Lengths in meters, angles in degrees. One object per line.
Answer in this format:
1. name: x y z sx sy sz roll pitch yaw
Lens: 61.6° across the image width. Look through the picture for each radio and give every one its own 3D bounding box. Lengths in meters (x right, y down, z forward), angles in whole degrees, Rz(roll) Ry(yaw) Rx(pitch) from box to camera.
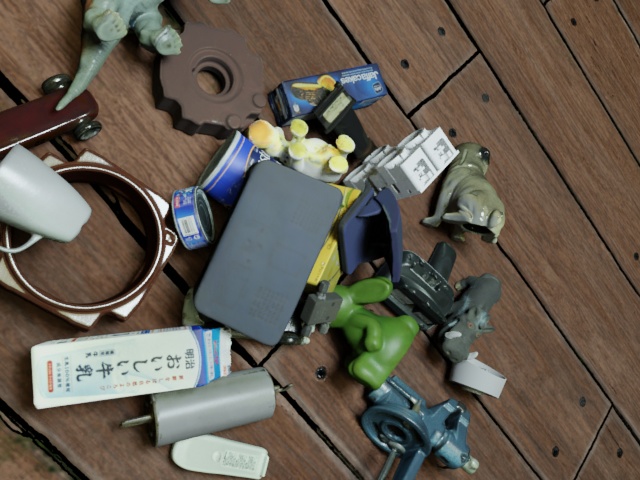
1. radio: -0.074 0.012 0.727 0.131 0.073 0.229 24 87 -14

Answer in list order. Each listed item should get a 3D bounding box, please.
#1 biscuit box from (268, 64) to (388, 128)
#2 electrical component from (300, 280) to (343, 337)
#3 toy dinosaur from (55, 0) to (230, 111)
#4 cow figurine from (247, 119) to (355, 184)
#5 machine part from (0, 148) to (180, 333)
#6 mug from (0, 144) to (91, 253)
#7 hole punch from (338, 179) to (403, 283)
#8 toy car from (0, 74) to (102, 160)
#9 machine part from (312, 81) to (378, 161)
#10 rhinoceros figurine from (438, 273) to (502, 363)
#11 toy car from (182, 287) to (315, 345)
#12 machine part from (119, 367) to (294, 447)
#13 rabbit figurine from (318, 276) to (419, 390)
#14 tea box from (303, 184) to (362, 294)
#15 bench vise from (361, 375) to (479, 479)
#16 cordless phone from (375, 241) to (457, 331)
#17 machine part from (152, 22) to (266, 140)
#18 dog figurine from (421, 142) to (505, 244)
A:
1. biscuit box: 0.017 -0.248 0.915 0.203 0.059 0.062 -21 93 -29
2. electrical component: 0.005 0.099 0.787 0.063 0.021 0.094 -1 119 -44
3. toy dinosaur: -0.246 -0.352 0.750 0.405 0.192 0.131 -42 139 -13
4. cow figurine: -0.038 -0.139 0.860 0.167 0.098 0.068 16 68 -10
5. machine part: -0.303 0.000 0.694 0.201 0.087 0.201 36 69 -20
6. mug: -0.320 -0.034 0.596 0.107 0.081 0.109 36 62 -29
7. hole punch: 0.092 -0.009 0.817 0.116 0.092 0.142 -56 145 -41
8. toy car: -0.382 -0.142 0.688 0.202 0.053 0.089 -37 97 -31
9. machine part: 0.045 -0.188 0.890 0.138 0.039 0.084 42 77 -40
10. rhinoceros figurine: 0.271 0.142 0.972 0.073 0.112 0.190 52 55 -15
11. toy car: -0.102 0.112 0.797 0.202 0.056 0.073 10 78 -20
12. machine part: -0.152 0.229 0.749 0.243 0.079 0.079 -5 86 -30
13. rabbit figurine: 0.060 0.127 0.846 0.170 0.121 0.159 38 94 4
14. tea box: -0.002 -0.003 0.841 0.169 0.098 0.068 -67 153 -20
15. bench vise: 0.143 0.339 0.858 0.223 0.129 0.240 48 47 -6
16. cordless phone: 0.186 0.054 0.967 0.146 0.089 0.184 41 55 -17
17. machine part: -0.166 -0.242 0.818 0.179 0.056 0.179 5 80 -27
18. dog figurine: 0.288 -0.102 0.985 0.121 0.172 0.190 27 78 -35
